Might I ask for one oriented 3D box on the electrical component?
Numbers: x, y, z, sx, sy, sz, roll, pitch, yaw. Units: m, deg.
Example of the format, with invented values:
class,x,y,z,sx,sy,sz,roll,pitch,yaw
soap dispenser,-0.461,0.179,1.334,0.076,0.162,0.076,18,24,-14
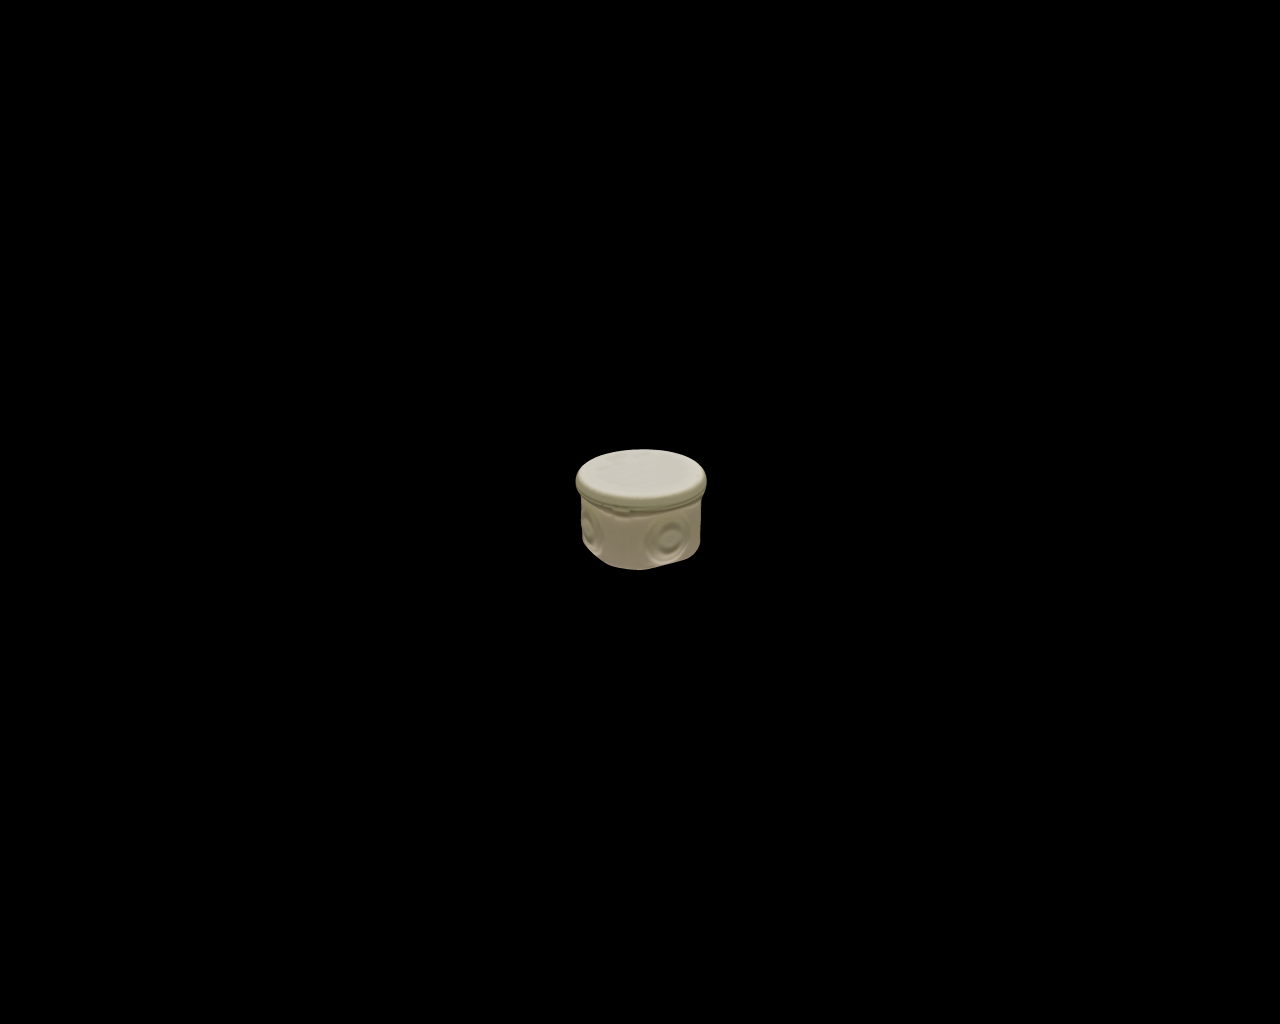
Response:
class,x,y,z,sx,sy,sz,roll,pitch,yaw
electrical component,0.001,-0.003,0.650,0.080,0.050,0.080,0,25,0
